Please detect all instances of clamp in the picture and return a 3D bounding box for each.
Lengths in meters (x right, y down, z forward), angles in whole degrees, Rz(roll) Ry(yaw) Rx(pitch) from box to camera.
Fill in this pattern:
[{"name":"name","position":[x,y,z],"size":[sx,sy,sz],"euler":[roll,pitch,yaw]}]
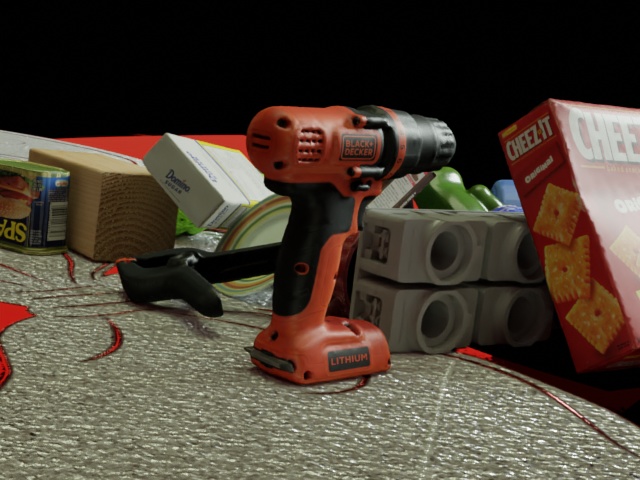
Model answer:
[{"name":"clamp","position":[-0.099,0.026,0.891],"size":[0.120,0.039,0.172],"euler":[-19,19,-42]}]

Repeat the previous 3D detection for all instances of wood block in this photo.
[{"name":"wood block","position":[-0.239,-0.040,1.146],"size":[0.090,0.091,0.206],"euler":[2,9,-35]}]

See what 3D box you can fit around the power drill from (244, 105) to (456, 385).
[{"name":"power drill","position":[0.021,-0.001,0.744],"size":[0.184,0.188,0.057],"euler":[-3,11,-42]}]

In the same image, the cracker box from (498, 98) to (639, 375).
[{"name":"cracker box","position":[0.254,-0.004,0.876],"size":[0.163,0.214,0.072],"euler":[0,-23,-36]}]

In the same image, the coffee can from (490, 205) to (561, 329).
[{"name":"coffee can","position":[0.218,0.028,0.998],"size":[0.102,0.103,0.141],"euler":[1,10,-33]}]

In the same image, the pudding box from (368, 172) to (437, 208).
[{"name":"pudding box","position":[0.059,-0.061,1.156],"size":[0.039,0.090,0.114],"euler":[51,-13,-29]}]

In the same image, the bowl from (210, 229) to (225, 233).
[{"name":"bowl","position":[-0.104,-0.045,1.412],"size":[0.162,0.055,0.162],"euler":[7,9,-1]}]

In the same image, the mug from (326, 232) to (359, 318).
[{"name":"mug","position":[0.017,0.034,0.901],"size":[0.082,0.093,0.117],"euler":[8,43,46]}]

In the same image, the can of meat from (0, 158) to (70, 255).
[{"name":"can of meat","position":[-0.302,-0.035,1.085],"size":[0.102,0.084,0.057],"euler":[12,10,32]}]

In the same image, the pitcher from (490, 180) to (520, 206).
[{"name":"pitcher","position":[0.328,-0.007,1.296],"size":[0.243,0.145,0.149],"euler":[4,-4,4]}]

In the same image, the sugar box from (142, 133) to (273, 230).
[{"name":"sugar box","position":[-0.102,-0.054,1.079],"size":[0.093,0.048,0.176],"euler":[48,15,14]}]
